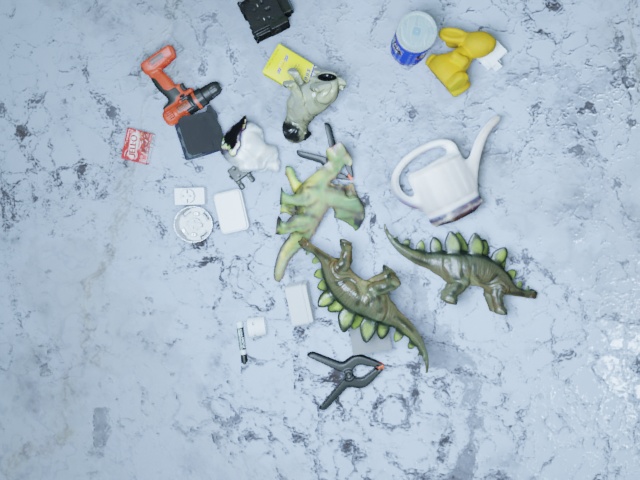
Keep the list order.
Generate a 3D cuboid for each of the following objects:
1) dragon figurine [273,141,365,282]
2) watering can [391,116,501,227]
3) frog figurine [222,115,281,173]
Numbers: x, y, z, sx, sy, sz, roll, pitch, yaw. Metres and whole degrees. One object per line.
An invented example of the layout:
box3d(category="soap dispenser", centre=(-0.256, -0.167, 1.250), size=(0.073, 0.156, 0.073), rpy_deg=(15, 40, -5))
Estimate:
box3d(category="dragon figurine", centre=(0.004, -0.071, 1.401), size=(0.243, 0.404, 0.124), rpy_deg=(5, 19, -5))
box3d(category="watering can", centre=(0.365, -0.175, 1.381), size=(0.347, 0.224, 0.104), rpy_deg=(-27, 2, 2))
box3d(category="frog figurine", centre=(-0.181, -0.245, 1.401), size=(0.121, 0.140, 0.158), rpy_deg=(-18, -33, 36))
